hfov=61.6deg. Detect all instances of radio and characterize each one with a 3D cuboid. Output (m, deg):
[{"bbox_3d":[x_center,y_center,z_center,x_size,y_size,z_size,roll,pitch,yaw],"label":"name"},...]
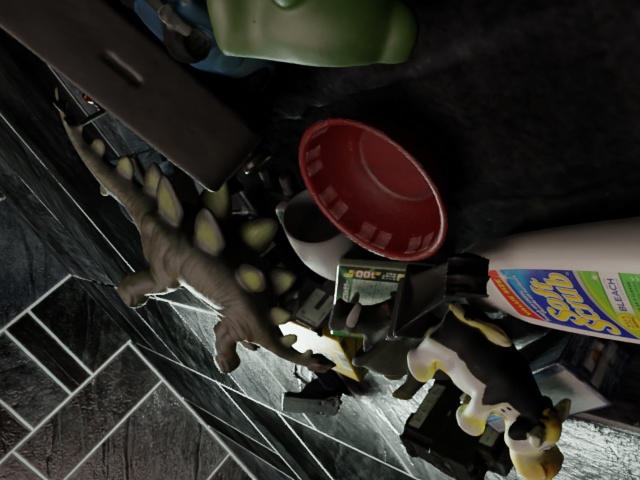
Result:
[{"bbox_3d":[-0.156,-0.152,0.475,0.229,0.073,0.131,40,-168,-18],"label":"radio"}]

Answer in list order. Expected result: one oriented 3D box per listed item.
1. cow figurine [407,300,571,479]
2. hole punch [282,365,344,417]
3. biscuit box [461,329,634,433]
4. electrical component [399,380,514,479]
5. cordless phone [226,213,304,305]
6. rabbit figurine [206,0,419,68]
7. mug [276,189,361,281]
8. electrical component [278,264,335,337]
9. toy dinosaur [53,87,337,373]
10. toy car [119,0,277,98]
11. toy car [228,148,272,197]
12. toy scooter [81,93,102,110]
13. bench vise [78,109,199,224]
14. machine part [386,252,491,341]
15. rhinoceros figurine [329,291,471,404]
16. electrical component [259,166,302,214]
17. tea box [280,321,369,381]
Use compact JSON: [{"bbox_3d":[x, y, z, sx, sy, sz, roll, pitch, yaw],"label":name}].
[{"bbox_3d":[0.165,0.132,0.484,0.167,0.068,0.098,46,139,18],"label":"cow figurine"},{"bbox_3d":[-0.012,0.289,1.058,0.116,0.092,0.142,10,144,0],"label":"hole punch"},{"bbox_3d":[0.224,0.148,0.558,0.059,0.063,0.202,39,152,8],"label":"biscuit box"},{"bbox_3d":[0.185,0.242,0.682,0.134,0.115,0.058,11,140,49],"label":"electrical component"},{"bbox_3d":[-0.113,0.035,0.829,0.146,0.089,0.184,51,155,-15],"label":"cordless phone"},{"bbox_3d":[0.009,-0.196,0.321,0.159,0.121,0.170,23,131,28],"label":"rabbit figurine"},{"bbox_3d":[-0.001,-0.002,0.631,0.110,0.081,0.107,18,150,28],"label":"mug"},{"bbox_3d":[0.002,0.067,0.725,0.075,0.119,0.048,26,-159,-19],"label":"electrical component"},{"bbox_3d":[-0.160,0.011,0.668,0.471,0.105,0.198,38,124,-3],"label":"toy dinosaur"},{"bbox_3d":[-0.081,-0.194,0.440,0.109,0.103,0.161,46,-167,13],"label":"toy car"},{"bbox_3d":[-0.113,-0.108,0.660,0.089,0.053,0.202,55,155,-4],"label":"toy car"},{"bbox_3d":[-0.203,-0.182,0.591,0.184,0.075,0.135,22,140,-17],"label":"toy scooter"},{"bbox_3d":[-0.274,-0.105,0.801,0.241,0.129,0.223,0,135,41],"label":"bench vise"},{"bbox_3d":[0.099,0.048,0.480,0.039,0.084,0.139,28,156,-8],"label":"machine part"},{"bbox_3d":[0.102,0.112,0.587,0.190,0.112,0.073,12,-171,5],"label":"rhinoceros figurine"},{"bbox_3d":[-0.045,-0.050,0.683,0.063,0.021,0.093,22,147,36],"label":"electrical component"},{"bbox_3d":[0.004,0.139,0.828,0.170,0.068,0.098,16,141,44],"label":"tea box"}]
